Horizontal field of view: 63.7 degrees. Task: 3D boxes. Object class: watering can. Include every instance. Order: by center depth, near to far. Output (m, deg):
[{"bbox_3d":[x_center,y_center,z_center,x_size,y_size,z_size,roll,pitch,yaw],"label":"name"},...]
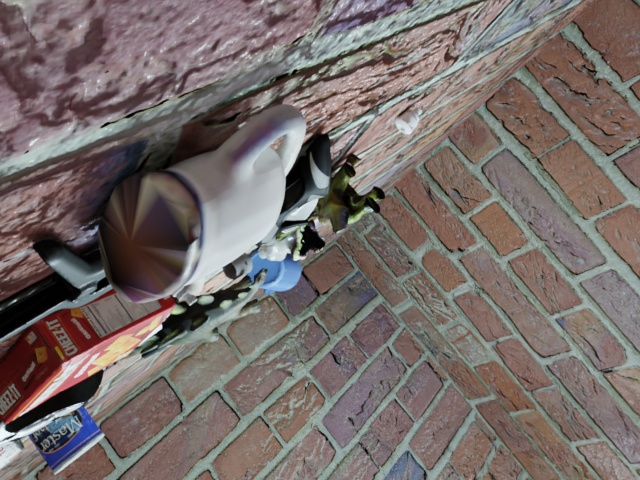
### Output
[{"bbox_3d":[-0.133,-0.003,0.556,0.341,0.104,0.227,-51,170,35],"label":"watering can"}]

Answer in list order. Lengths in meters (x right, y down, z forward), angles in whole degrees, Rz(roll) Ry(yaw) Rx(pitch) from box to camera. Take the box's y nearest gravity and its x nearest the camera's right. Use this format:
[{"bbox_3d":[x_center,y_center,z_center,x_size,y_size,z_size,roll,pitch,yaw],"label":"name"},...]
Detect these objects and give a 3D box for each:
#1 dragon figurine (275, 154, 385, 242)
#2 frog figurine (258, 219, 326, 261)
[{"bbox_3d":[0.003,-0.056,1.112,0.240,0.121,0.417,-34,-171,27],"label":"dragon figurine"},{"bbox_3d":[-0.087,-0.006,1.286,0.159,0.120,0.140,4,-142,40],"label":"frog figurine"}]
